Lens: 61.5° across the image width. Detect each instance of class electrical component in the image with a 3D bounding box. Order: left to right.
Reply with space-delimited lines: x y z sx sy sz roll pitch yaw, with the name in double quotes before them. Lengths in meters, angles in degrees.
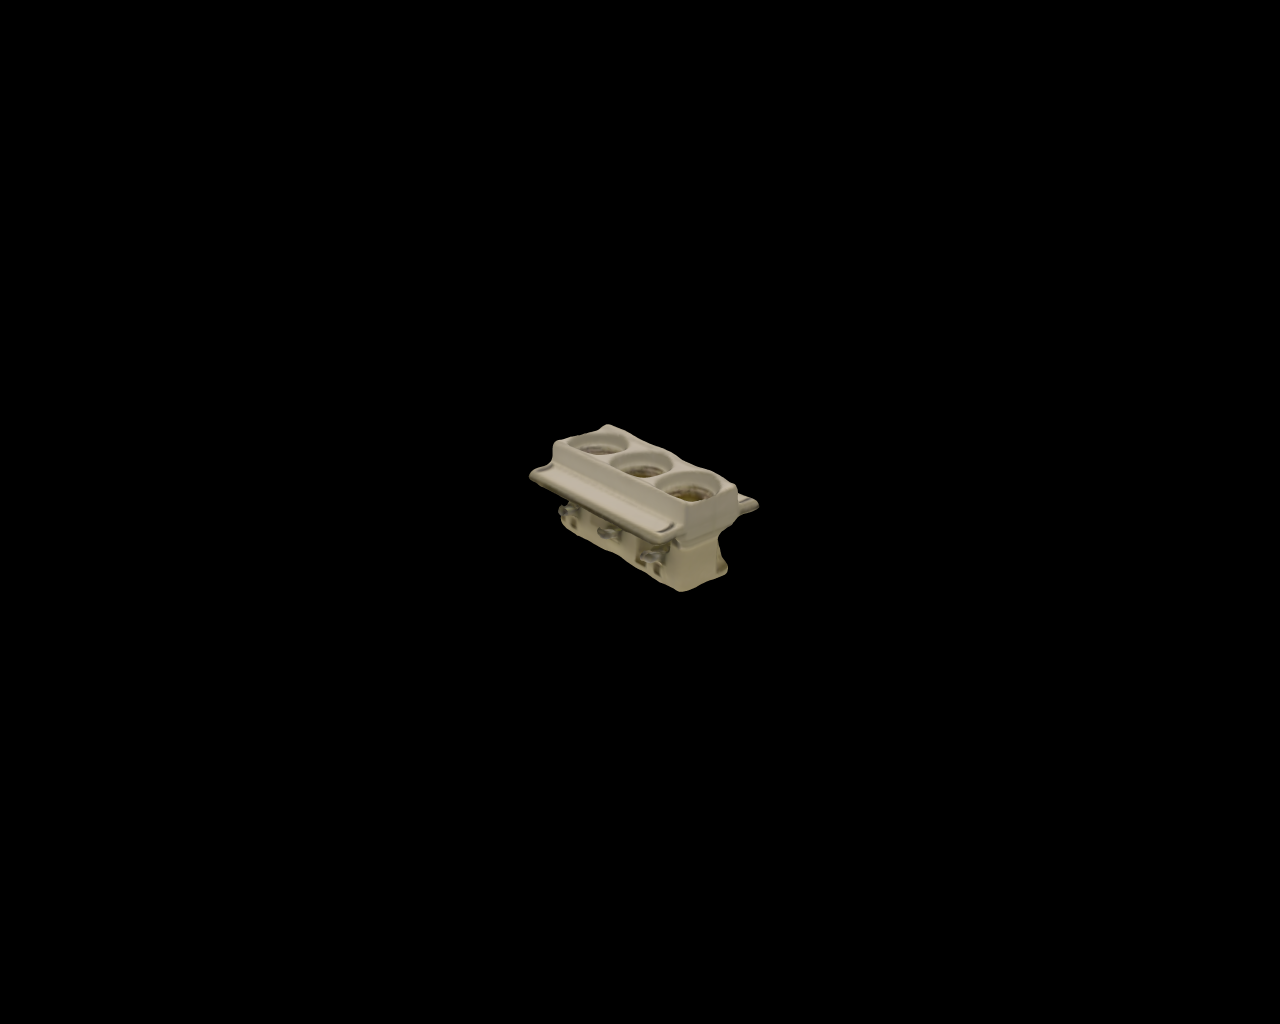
"electrical component" 0.001 -0.003 0.650 0.079 0.063 0.121 -21 33 -36
